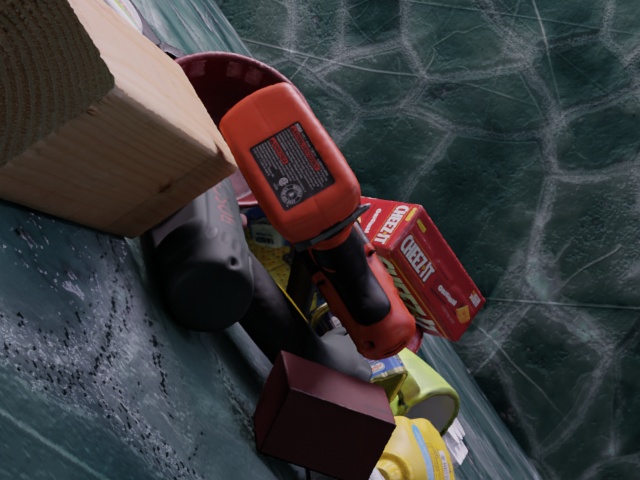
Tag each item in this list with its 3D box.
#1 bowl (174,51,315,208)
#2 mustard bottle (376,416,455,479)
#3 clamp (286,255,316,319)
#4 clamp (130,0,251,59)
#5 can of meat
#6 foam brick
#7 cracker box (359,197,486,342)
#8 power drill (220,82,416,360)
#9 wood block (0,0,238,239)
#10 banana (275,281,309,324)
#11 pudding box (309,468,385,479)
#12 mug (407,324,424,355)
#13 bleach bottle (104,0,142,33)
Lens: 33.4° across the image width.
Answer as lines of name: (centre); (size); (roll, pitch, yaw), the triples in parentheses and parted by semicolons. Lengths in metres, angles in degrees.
bowl: (-0.085, -0.086, 0.937); (0.162, 0.161, 0.055); (58, -30, 17)
mustard bottle: (0.069, 0.195, 0.883); (0.191, 0.058, 0.096); (36, 44, -71)
clamp: (-0.006, 0.001, 0.894); (0.171, 0.039, 0.120); (111, -17, -74)
clamp: (-0.157, -0.175, 1.031); (0.164, 0.036, 0.209); (29, 27, -4)
can of meat: (0.031, 0.107, 0.953); (0.084, 0.057, 0.102); (61, -21, 24)
foam brick: (0.002, 0.116, 0.689); (0.078, 0.051, 0.053); (22, 17, -14)
cracker box: (0.058, 0.026, 1.209); (0.214, 0.072, 0.164); (13, -31, 48)
power drill: (-0.005, -0.023, 0.713); (0.184, 0.057, 0.187); (57, -1, 29)
wood block: (-0.130, -0.070, 0.598); (0.090, 0.091, 0.206); (59, 6, 12)
banana: (-0.012, 0.097, 0.893); (0.198, 0.037, 0.069); (57, 5, 4)
pudding box: (0.037, 0.198, 0.742); (0.113, 0.039, 0.090); (56, 5, -15)
mug: (0.044, 0.096, 1.155); (0.081, 0.093, 0.117); (49, -19, -20)
bleach bottle: (-0.189, -0.185, 0.888); (0.102, 0.068, 0.251); (50, 5, -24)
